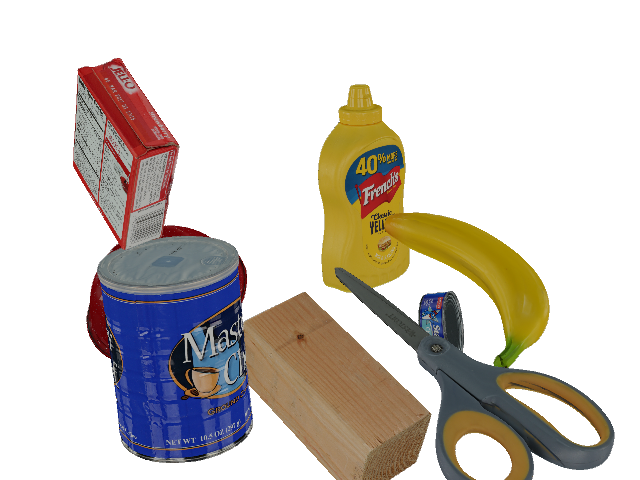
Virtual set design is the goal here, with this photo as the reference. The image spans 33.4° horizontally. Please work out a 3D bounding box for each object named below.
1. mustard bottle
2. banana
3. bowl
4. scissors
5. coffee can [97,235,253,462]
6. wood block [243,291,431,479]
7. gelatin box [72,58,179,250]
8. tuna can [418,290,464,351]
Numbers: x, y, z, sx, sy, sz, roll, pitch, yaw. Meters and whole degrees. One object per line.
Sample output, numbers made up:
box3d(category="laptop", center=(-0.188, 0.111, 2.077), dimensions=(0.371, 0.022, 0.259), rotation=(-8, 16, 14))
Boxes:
box3d(category="mustard bottle", center=(0.041, -0.053, 1.020), dimensions=(0.096, 0.192, 0.058), rotation=(-18, 23, -37))
box3d(category="banana", center=(0.117, 0.022, 0.802), dimensions=(0.069, 0.037, 0.198), rotation=(-10, 33, -19))
box3d(category="bowl", center=(-0.153, 0.038, 0.998), dimensions=(0.162, 0.162, 0.055), rotation=(0, -43, 20))
box3d(category="scissors", center=(0.057, 0.075, 0.571), dimensions=(0.202, 0.016, 0.096), rotation=(25, 46, 34))
box3d(category="coffee can", center=(-0.107, 0.079, 0.798), dimensions=(0.103, 0.140, 0.103), rotation=(-3, 20, 1))
box3d(category="wood block", center=(0.010, 0.162, 1.143), dimensions=(0.090, 0.090, 0.206), rotation=(-25, 53, -32))
box3d(category="gelatin box", center=(-0.116, -0.050, 0.629), dimensions=(0.030, 0.073, 0.089), rotation=(-21, -29, -29))
box3d(category="tuna can", center=(0.144, 0.104, 1.271), dimensions=(0.034, 0.086, 0.086), rotation=(-6, -2, 21))
